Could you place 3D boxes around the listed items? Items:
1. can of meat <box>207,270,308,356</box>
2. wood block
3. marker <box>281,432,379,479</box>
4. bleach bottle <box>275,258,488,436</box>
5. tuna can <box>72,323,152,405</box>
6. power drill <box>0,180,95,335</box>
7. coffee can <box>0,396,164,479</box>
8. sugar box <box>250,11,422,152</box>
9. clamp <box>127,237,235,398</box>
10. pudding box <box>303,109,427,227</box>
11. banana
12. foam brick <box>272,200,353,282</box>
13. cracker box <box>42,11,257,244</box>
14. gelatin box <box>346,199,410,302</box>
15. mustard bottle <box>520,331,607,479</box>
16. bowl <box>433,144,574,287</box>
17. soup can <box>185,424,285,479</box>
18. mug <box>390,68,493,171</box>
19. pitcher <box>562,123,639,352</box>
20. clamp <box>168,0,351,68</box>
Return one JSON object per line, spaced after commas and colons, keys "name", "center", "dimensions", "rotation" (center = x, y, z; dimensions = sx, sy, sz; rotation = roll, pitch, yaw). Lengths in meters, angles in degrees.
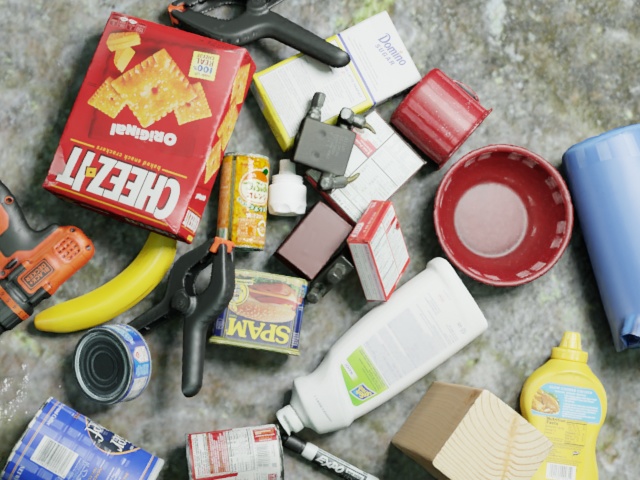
{"name": "can of meat", "center": [-0.067, 0.080, 1.179], "dimensions": [0.102, 0.057, 0.084], "rotation": [10, 82, -6]}
{"name": "wood block", "center": [0.153, 0.213, 1.118], "dimensions": [0.090, 0.206, 0.091], "rotation": [39, 81, -3]}
{"name": "marker", "center": [0.010, 0.248, 1.192], "dimensions": [0.121, 0.020, 0.020], "rotation": [29, 83, -4]}
{"name": "bleach bottle", "center": [0.058, 0.129, 1.187], "dimensions": [0.250, 0.068, 0.102], "rotation": [-33, 90, -6]}
{"name": "tuna can", "center": [-0.224, 0.134, 1.145], "dimensions": [0.086, 0.033, 0.086], "rotation": [1, 92, 30]}
{"name": "power drill", "center": [-0.367, 0.006, 1.151], "dimensions": [0.184, 0.057, 0.187], "rotation": [-42, 94, -12]}
{"name": "coffee can", "center": [-0.250, 0.243, 1.120], "dimensions": [0.140, 0.103, 0.103], "rotation": [30, 82, -3]}
{"name": "sugar box", "center": [0.017, -0.181, 1.216], "dimensions": [0.176, 0.048, 0.093], "rotation": [-27, 89, -12]}
{"name": "clamp", "center": [-0.151, 0.071, 1.154], "dimensions": [0.120, 0.039, 0.171], "rotation": [22, 88, 20]}
{"name": "pudding box", "center": [0.051, -0.080, 1.215], "dimensions": [0.113, 0.039, 0.090], "rotation": [-44, 92, -6]}
{"name": "banana", "center": [-0.222, 0.045, 1.176], "dimensions": [0.070, 0.037, 0.197], "rotation": [42, 80, 19]}
{"name": "foam brick", "center": [-0.008, 0.001, 1.194], "dimensions": [0.051, 0.053, 0.078], "rotation": [40, 82, -2]}
{"name": "cracker box", "center": [-0.183, -0.124, 1.156], "dimensions": [0.164, 0.072, 0.213], "rotation": [19, 83, 11]}
{"name": "gelatin box", "center": [0.064, 0.012, 1.175], "dimensions": [0.073, 0.030, 0.089], "rotation": [-58, 139, -42]}
{"name": "mustard bottle", "center": [0.273, 0.199, 1.207], "dimensions": [0.096, 0.058, 0.191], "rotation": [9, 85, -1]}
{"name": "bowl", "center": [0.203, -0.026, 1.219], "dimensions": [0.162, 0.055, 0.162], "rotation": [1, 85, -7]}
{"name": "soup can", "center": [-0.093, 0.238, 1.157], "dimensions": [0.102, 0.068, 0.068], "rotation": [-6, 86, -8]}
{"name": "mug", "center": [0.140, -0.146, 1.212], "dimensions": [0.081, 0.093, 0.117], "rotation": [42, 52, 3]}
{"name": "pitcher", "center": [0.369, -0.005, 1.210], "dimensions": [0.145, 0.149, 0.243], "rotation": [-18, 84, 8]}
{"name": "clamp", "center": [-0.064, -0.269, 1.206], "dimensions": [0.210, 0.036, 0.164], "rotation": [3, 64, 5]}
